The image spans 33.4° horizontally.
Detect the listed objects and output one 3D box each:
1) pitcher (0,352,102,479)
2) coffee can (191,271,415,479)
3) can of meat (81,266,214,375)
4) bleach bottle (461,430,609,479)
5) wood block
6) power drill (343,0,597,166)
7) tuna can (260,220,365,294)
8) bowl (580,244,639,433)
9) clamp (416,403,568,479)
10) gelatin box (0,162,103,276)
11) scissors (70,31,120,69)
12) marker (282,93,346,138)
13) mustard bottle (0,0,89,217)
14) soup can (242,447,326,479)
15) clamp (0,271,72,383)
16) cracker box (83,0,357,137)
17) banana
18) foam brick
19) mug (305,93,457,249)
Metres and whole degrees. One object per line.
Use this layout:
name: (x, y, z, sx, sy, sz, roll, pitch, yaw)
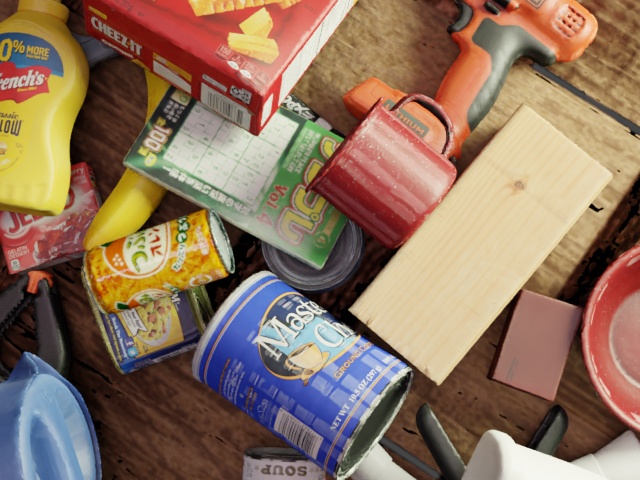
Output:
pitcher: (-0.297, 0.196, 0.806, 0.243, 0.149, 0.145, -13, 121, 10)
coffee can: (-0.013, 0.103, 0.822, 0.140, 0.102, 0.103, 33, 88, 18)
can of meat: (-0.138, 0.051, 0.871, 0.084, 0.057, 0.102, -21, 84, 4)
bleach bottle: (0.227, 0.228, 0.808, 0.250, 0.068, 0.103, 18, 105, -11)
wood block: (0.124, 0.006, 0.841, 0.091, 0.090, 0.206, 40, 89, 7)
power drill: (0.104, -0.163, 0.871, 0.184, 0.057, 0.187, 39, 89, 5)
tuna can: (-0.006, 0.001, 0.877, 0.086, 0.033, 0.086, 0, 86, 4)
bowl: (0.279, 0.078, 0.838, 0.162, 0.055, 0.162, 0, 86, 0)
clamp: (0.127, 0.207, 0.849, 0.120, 0.039, 0.171, 9, 86, 5)
gelatin box: (-0.226, -0.017, 0.895, 0.089, 0.030, 0.073, -17, 84, 2)
scissors: (-0.190, -0.176, 0.901, 0.202, 0.016, 0.096, -32, 75, 6)
marker: (-0.019, -0.108, 0.894, 0.121, 0.020, 0.020, 39, 89, 6)
mustard bottle: (-0.238, -0.119, 0.863, 0.096, 0.058, 0.191, 8, 83, 15)
soup can: (-0.030, 0.219, 0.845, 0.068, 0.068, 0.102, 3, 85, 4)
clamp: (-0.272, 0.124, 0.884, 0.164, 0.036, 0.210, 11, 90, 4)
cracker box: (-0.059, -0.213, 0.848, 0.164, 0.072, 0.213, 32, 68, 5)
banana: (-0.143, -0.078, 0.883, 0.070, 0.037, 0.198, 2, 71, 24)
foam brick: (0.171, 0.083, 0.850, 0.053, 0.051, 0.078, 20, 87, 7)
mug: (0.056, -0.057, 0.809, 0.081, 0.093, 0.117, 39, 81, -4)
